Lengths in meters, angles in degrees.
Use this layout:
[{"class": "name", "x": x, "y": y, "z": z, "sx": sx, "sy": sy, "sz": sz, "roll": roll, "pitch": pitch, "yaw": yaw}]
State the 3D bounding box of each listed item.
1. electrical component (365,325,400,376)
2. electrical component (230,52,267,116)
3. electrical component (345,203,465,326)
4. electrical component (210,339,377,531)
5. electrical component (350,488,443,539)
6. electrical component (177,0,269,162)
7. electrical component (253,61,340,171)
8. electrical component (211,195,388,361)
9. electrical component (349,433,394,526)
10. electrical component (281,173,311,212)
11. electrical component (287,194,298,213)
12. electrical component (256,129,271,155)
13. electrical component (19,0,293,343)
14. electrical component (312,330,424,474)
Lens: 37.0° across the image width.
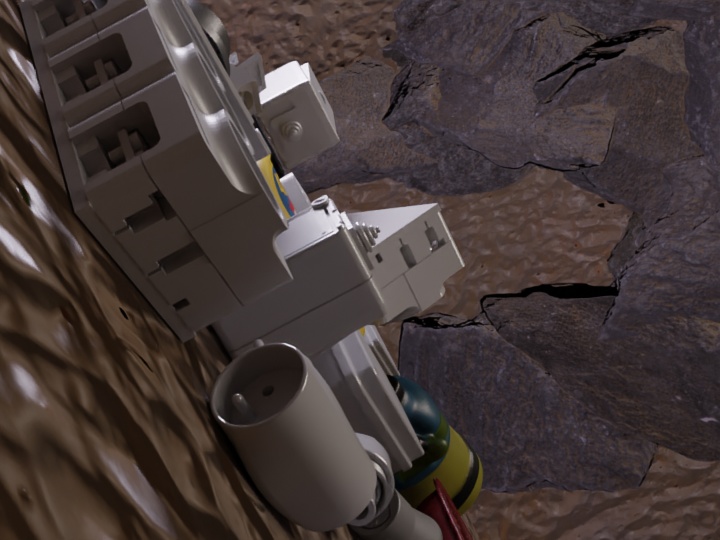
[{"class": "electrical component", "x": -0.014, "y": 0.064, "z": 1.096, "sx": 0.108, "sy": 0.056, "sz": 0.108, "roll": 62, "pitch": 1, "yaw": 28}, {"class": "electrical component", "x": -0.115, "y": -0.140, "z": 0.836, "sx": 0.064, "sy": 0.081, "sz": 0.042, "roll": 43, "pitch": -19, "yaw": 21}, {"class": "electrical component", "x": 0.000, "y": 0.000, "z": 0.849, "sx": 0.150, "sy": 0.089, "sz": 0.061, "roll": -2, "pitch": -62, "yaw": 58}, {"class": "electrical component", "x": -0.032, "y": 0.061, "z": 0.467, "sx": 0.077, "sy": 0.043, "sz": 0.079, "roll": 61, "pitch": 1, "yaw": -40}, {"class": "electrical component", "x": 0.019, "y": 0.156, "z": 0.655, "sx": 0.065, "sy": 0.044, "sz": 0.044, "roll": 54, "pitch": 6, "yaw": -46}, {"class": "electrical component", "x": -0.107, "y": -0.103, "z": 0.579, "sx": 0.121, "sy": 0.063, "sz": 0.078, "roll": 61, "pitch": 1, "yaw": -38}, {"class": "electrical component", "x": -0.054, "y": -0.132, "z": 0.910, "sx": 0.061, "sy": 0.061, "sz": 0.096, "roll": 62, "pitch": 1, "yaw": -25}, {"class": "electrical component", "x": -0.028, "y": 0.009, "z": 0.554, "sx": 0.061, "sy": 0.096, "sz": 0.061, "roll": 62, "pitch": 0, "yaw": -20}, {"class": "electrical component", "x": -0.003, "y": 0.114, "z": 0.567, "sx": 0.043, "sy": 0.043, "sz": 0.062, "roll": 62, "pitch": 2, "yaw": -13}, {"class": "electrical component", "x": -0.071, "y": -0.044, "z": 1.111, "sx": 0.078, "sy": 0.057, "sz": 0.113, "roll": 62, "pitch": 1, "yaw": 11}, {"class": "electrical component", "x": -0.070, "y": -0.026, "z": 0.938, "sx": 0.065, "sy": 0.047, "sz": 0.076, "roll": 60, "pitch": 3, "yaw": -32}, {"class": "electrical component", "x": -0.086, "y": -0.064, "z": 0.658, "sx": 0.048, "sy": 0.062, "sz": 0.048, "roll": 62, "pitch": 1, "yaw": -2}, {"class": "electrical component", "x": -0.086, "y": -0.059, "z": 0.463, "sx": 0.150, "sy": 0.062, "sz": 0.089, "roll": 63, "pitch": 1, "yaw": 42}, {"class": "electrical component", "x": -0.010, "y": 0.082, "z": 0.689, "sx": 0.078, "sy": 0.057, "sz": 0.113, "roll": 63, "pitch": 1, "yaw": 43}]
